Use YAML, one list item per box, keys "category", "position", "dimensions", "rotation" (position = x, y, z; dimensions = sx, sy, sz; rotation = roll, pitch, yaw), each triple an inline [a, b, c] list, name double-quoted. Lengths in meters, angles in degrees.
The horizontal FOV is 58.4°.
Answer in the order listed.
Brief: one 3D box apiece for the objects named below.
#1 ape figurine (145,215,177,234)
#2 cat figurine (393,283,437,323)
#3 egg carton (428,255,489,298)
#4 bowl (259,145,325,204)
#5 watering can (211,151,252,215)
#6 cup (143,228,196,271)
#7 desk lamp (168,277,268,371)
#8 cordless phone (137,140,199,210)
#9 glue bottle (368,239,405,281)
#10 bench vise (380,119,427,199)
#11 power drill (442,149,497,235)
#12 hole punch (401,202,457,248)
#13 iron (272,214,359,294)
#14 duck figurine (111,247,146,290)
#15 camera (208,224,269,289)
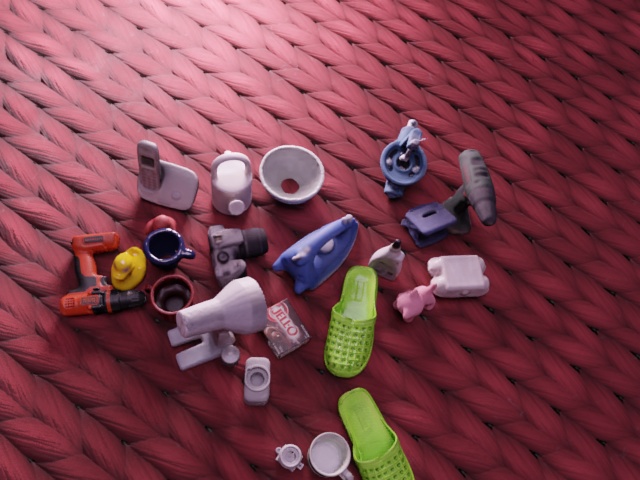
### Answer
- category: "ape figurine"
  position: [-0.372, -0.030, 1.352]
  dimensions: [0.077, 0.092, 0.076]
  rotation: [38, 65, 10]
- category: "cat figurine"
  position: [0.225, 0.142, 1.347]
  dimensions: [0.128, 0.118, 0.067]
  rotation: [-31, 73, -20]
- category: "egg carton"
  position: [0.342, 0.091, 1.416]
  dimensions: [0.150, 0.069, 0.107]
  rotation: [-3, 65, -10]
- category: "bowl"
  position: [-0.074, -0.155, 1.467]
  dimensions: [0.167, 0.075, 0.167]
  rotation: [3, 64, -7]
- category: "watering can"
  position: [-0.208, -0.141, 1.373]
  dimensions: [0.101, 0.194, 0.172]
  rotation: [-29, 72, -20]
- category: "cup"
  position: [-0.343, 0.035, 1.325]
  dimensions: [0.118, 0.095, 0.092]
  rotation: [14, 63, -2]
- category: "desk lamp"
  position: [-0.218, 0.178, 1.209]
  dimensions: [0.203, 0.213, 0.118]
  rotation: [-21, 69, -17]
- category: "cordless phone"
  position: [-0.366, -0.158, 1.362]
  dimensions: [0.147, 0.185, 0.094]
  rotation: [14, 63, -2]
- category: "glue bottle"
  position: [0.166, 0.040, 1.356]
  dimensions: [0.078, 0.173, 0.037]
  rotation: [27, 64, 5]
- category: "bench vise"
  position: [0.215, -0.239, 1.470]
  dimensions: [0.121, 0.220, 0.207]
  rotation: [1, 65, -8]
- category: "power drill"
  position: [0.375, -0.099, 1.434]
  dimensions: [0.075, 0.208, 0.229]
  rotation: [1, 65, -8]
- category: "hole punch"
  position: [0.277, -0.049, 1.461]
  dimensions: [0.109, 0.091, 0.101]
  rotation: [-22, 70, -18]
- category: "iron"
  position: [0.013, 0.005, 1.367]
  dimensions: [0.118, 0.141, 0.259]
  rotation: [44, 66, 13]
- category: "duck figurine"
  position: [-0.440, 0.057, 1.304]
  dimensions: [0.077, 0.086, 0.104]
  rotation: [18, 63, 1]
- category: "camera"
  position: [-0.189, 0.024, 1.350]
  dimensions: [0.137, 0.101, 0.143]
  rotation: [-11, 67, -14]
